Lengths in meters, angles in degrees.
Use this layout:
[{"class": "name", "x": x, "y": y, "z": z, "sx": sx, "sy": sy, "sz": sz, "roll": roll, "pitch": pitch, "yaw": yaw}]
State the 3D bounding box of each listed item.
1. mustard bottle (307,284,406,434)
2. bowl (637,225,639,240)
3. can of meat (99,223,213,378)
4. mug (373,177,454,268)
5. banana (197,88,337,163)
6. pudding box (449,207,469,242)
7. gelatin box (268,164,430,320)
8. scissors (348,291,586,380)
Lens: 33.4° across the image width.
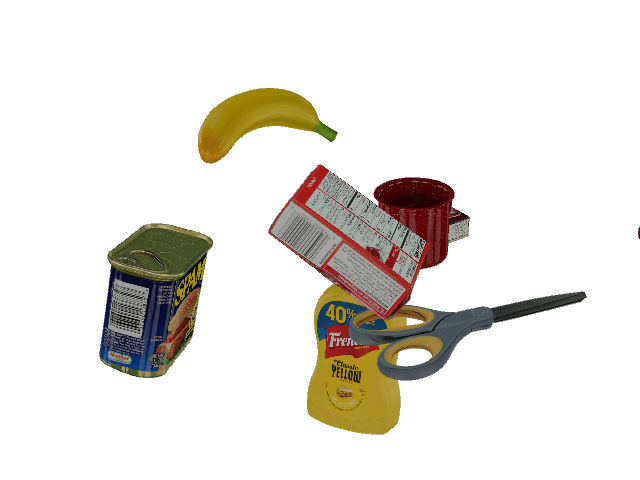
[{"class": "mustard bottle", "x": 0.040, "y": 0.098, "z": 1.095, "sx": 0.096, "sy": 0.192, "sz": 0.058, "roll": 11, "pitch": 15, "yaw": 26}, {"class": "bowl", "x": 0.421, "y": 0.022, "z": 1.145, "sx": 0.162, "sy": 0.055, "sz": 0.162, "roll": -1, "pitch": 25, "yaw": 0}, {"class": "can of meat", "x": -0.123, "y": 0.044, "z": 0.794, "sx": 0.057, "sy": 0.084, "sz": 0.102, "roll": 14, "pitch": 19, "yaw": 7}, {"class": "mug", "x": 0.116, "y": -0.023, "z": 1.253, "sx": 0.093, "sy": 0.081, "sz": 0.117, "roll": 18, "pitch": 32, "yaw": 35}, {"class": "banana", "x": -0.059, "y": -0.115, "z": 1.021, "sx": 0.070, "sy": 0.037, "sz": 0.197, "roll": 42, "pitch": 34, "yaw": 22}, {"class": "pudding box", "x": 0.149, "y": -0.023, "z": 1.569, "sx": 0.113, "sy": 0.039, "sz": 0.090, "roll": -20, "pitch": 33, "yaw": -28}, {"class": "gelatin box", "x": 0.019, "y": 0.000, "z": 0.638, "sx": 0.089, "sy": 0.030, "sz": 0.073, "roll": 37, "pitch": 24, "yaw": -2}, {"class": "scissors", "x": 0.124, "y": 0.074, "z": 0.855, "sx": 0.201, "sy": 0.016, "sz": 0.096, "roll": -3, "pitch": 32, "yaw": -1}]
